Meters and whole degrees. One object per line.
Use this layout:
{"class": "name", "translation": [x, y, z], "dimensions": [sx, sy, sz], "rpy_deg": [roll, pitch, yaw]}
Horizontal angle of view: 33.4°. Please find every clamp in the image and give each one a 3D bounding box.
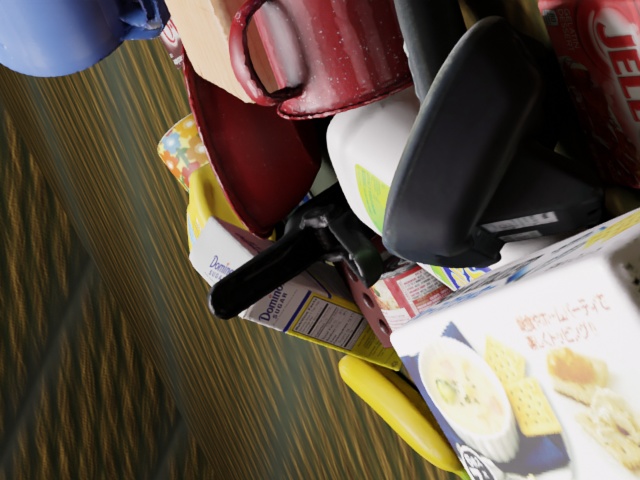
{"class": "clamp", "translation": [-0.005, 0.001, 0.713], "dimensions": [0.171, 0.120, 0.039], "rpy_deg": [-61, -43, -65]}

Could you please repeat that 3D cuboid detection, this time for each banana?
{"class": "banana", "translation": [0.068, 0.151, 0.965], "dimensions": [0.198, 0.037, 0.069], "rpy_deg": [42, 157, 43]}

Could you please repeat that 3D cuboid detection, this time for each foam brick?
{"class": "foam brick", "translation": [0.054, 0.031, 0.765], "dimensions": [0.078, 0.051, 0.053], "rpy_deg": [59, 164, -1]}

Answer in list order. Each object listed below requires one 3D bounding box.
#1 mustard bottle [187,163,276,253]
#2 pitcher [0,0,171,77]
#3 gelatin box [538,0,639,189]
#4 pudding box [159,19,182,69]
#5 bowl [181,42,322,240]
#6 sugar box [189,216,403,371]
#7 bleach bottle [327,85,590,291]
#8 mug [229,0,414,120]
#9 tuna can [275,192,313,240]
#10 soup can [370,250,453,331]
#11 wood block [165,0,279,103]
{"class": "mustard bottle", "translation": [-0.086, -0.001, 0.972], "dimensions": [0.096, 0.058, 0.192], "rpy_deg": [58, 164, 8]}
{"class": "pitcher", "translation": [-0.203, -0.227, 0.741], "dimensions": [0.243, 0.149, 0.145], "rpy_deg": [82, 165, -68]}
{"class": "gelatin box", "translation": [0.130, -0.061, 0.420], "dimensions": [0.073, 0.030, 0.089], "rpy_deg": [24, 143, 63]}
{"class": "pudding box", "translation": [-0.110, -0.192, 0.860], "dimensions": [0.090, 0.039, 0.114], "rpy_deg": [61, 163, -10]}
{"class": "bowl", "translation": [-0.040, -0.085, 0.756], "dimensions": [0.162, 0.055, 0.162], "rpy_deg": [-18, -90, -79]}
{"class": "sugar box", "translation": [-0.009, 0.043, 0.819], "dimensions": [0.175, 0.048, 0.093], "rpy_deg": [21, -166, -42]}
{"class": "bleach bottle", "translation": [0.108, 0.010, 0.557], "dimensions": [0.251, 0.068, 0.102], "rpy_deg": [42, 163, 39]}
{"class": "mug", "translation": [-0.001, -0.114, 0.563], "dimensions": [0.093, 0.117, 0.081], "rpy_deg": [10, 126, 53]}
{"class": "tuna can", "translation": [-0.031, -0.023, 0.942], "dimensions": [0.086, 0.033, 0.086], "rpy_deg": [51, 162, 23]}
{"class": "soup can", "translation": [0.081, 0.049, 0.693], "dimensions": [0.102, 0.068, 0.069], "rpy_deg": [61, 163, -10]}
{"class": "wood block", "translation": [-0.056, -0.196, 0.613], "dimensions": [0.091, 0.090, 0.206], "rpy_deg": [37, 153, 53]}
